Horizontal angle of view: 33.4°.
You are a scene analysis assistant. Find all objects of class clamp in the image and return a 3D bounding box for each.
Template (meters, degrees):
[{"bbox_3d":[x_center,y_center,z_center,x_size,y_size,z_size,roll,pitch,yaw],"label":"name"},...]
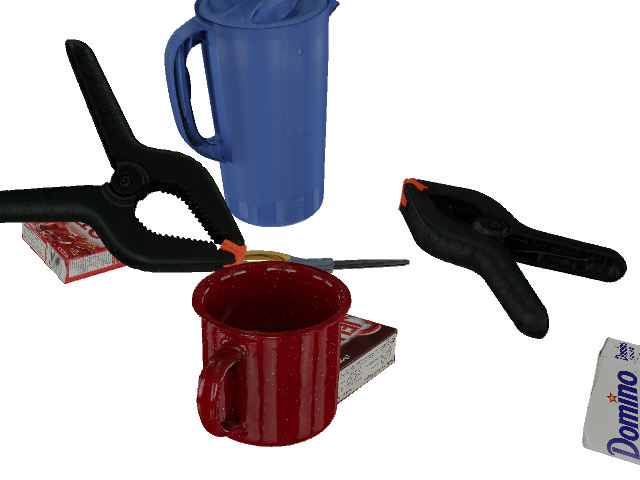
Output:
[{"bbox_3d":[0.134,0.001,0.777,0.120,0.039,0.172,-14,43,-39],"label":"clamp"},{"bbox_3d":[-0.143,-0.048,0.784,0.210,0.164,0.036,24,-19,-1],"label":"clamp"}]

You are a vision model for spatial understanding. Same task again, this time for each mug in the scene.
[{"bbox_3d":[-0.035,0.073,0.627,0.093,0.081,0.117,13,28,23],"label":"mug"}]

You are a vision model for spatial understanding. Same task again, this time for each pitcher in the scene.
[{"bbox_3d":[-0.063,-0.135,1.096,0.149,0.243,0.145,6,35,12],"label":"pitcher"}]

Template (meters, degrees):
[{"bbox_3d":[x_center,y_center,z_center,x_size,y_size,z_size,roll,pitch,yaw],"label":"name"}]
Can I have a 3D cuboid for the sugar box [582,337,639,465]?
[{"bbox_3d":[0.308,0.149,0.868,0.176,0.093,0.048,13,24,20],"label":"sugar box"}]

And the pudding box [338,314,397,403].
[{"bbox_3d":[0.001,0.098,0.920,0.090,0.039,0.113,13,25,30],"label":"pudding box"}]

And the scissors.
[{"bbox_3d":[-0.005,0.035,1.163,0.202,0.016,0.096,4,23,5],"label":"scissors"}]

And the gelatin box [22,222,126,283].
[{"bbox_3d":[-0.226,-0.002,0.994,0.073,0.030,0.089,-17,40,-36],"label":"gelatin box"}]
